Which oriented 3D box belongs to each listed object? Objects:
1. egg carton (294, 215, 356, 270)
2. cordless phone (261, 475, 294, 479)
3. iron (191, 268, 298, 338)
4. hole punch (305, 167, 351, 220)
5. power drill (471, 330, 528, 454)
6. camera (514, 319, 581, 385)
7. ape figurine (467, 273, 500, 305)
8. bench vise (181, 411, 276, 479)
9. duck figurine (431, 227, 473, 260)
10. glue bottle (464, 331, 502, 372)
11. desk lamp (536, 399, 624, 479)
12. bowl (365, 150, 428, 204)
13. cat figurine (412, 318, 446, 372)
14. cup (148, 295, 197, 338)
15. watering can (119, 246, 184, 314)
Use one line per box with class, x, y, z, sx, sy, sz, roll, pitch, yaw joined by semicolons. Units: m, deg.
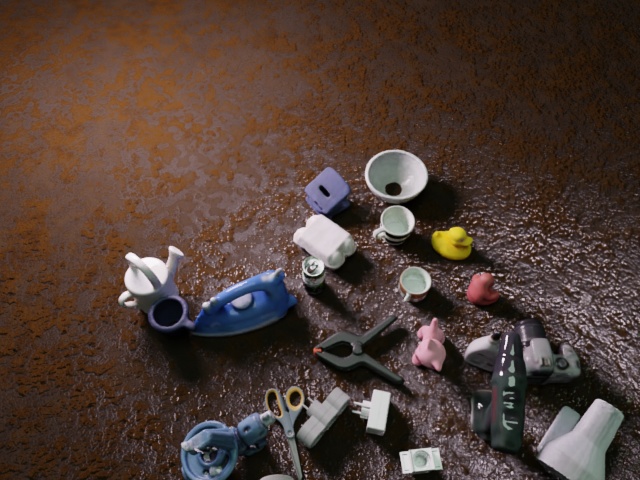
egg carton;0.013;0.005;1.446;0.150;0.069;0.107;35;65;19
cordless phone;-0.079;0.513;1.075;0.094;0.185;0.147;-14;60;-8
iron;-0.187;0.141;1.323;0.258;0.141;0.118;-22;61;-13
hole punch;0.021;-0.120;1.509;0.101;0.091;0.108;-33;64;-18
power drill;0.368;0.325;1.174;0.075;0.208;0.229;6;59;4
camera;0.497;0.246;1.284;0.143;0.101;0.137;0;59;0
ape figurine;0.392;0.112;1.370;0.076;0.092;0.077;-18;61;-10
bench vise;-0.195;0.388;1.130;0.121;0.220;0.208;36;66;20
duck figurine;0.335;-0.002;1.441;0.104;0.086;0.077;21;61;12
glue bottle;0.369;0.235;1.248;0.078;0.173;0.037;22;62;13
desk lamp;0.505;0.404;1.124;0.117;0.214;0.203;34;65;19
bowl;0.203;-0.157;1.541;0.167;0.075;0.167;0;59;0
cat figurine;0.249;0.237;1.279;0.067;0.118;0.128;12;60;7
cup;-0.328;0.191;1.320;0.117;0.095;0.092;24;62;14
watering can;-0.393;0.085;1.326;0.100;0.194;0.173;18;61;11
